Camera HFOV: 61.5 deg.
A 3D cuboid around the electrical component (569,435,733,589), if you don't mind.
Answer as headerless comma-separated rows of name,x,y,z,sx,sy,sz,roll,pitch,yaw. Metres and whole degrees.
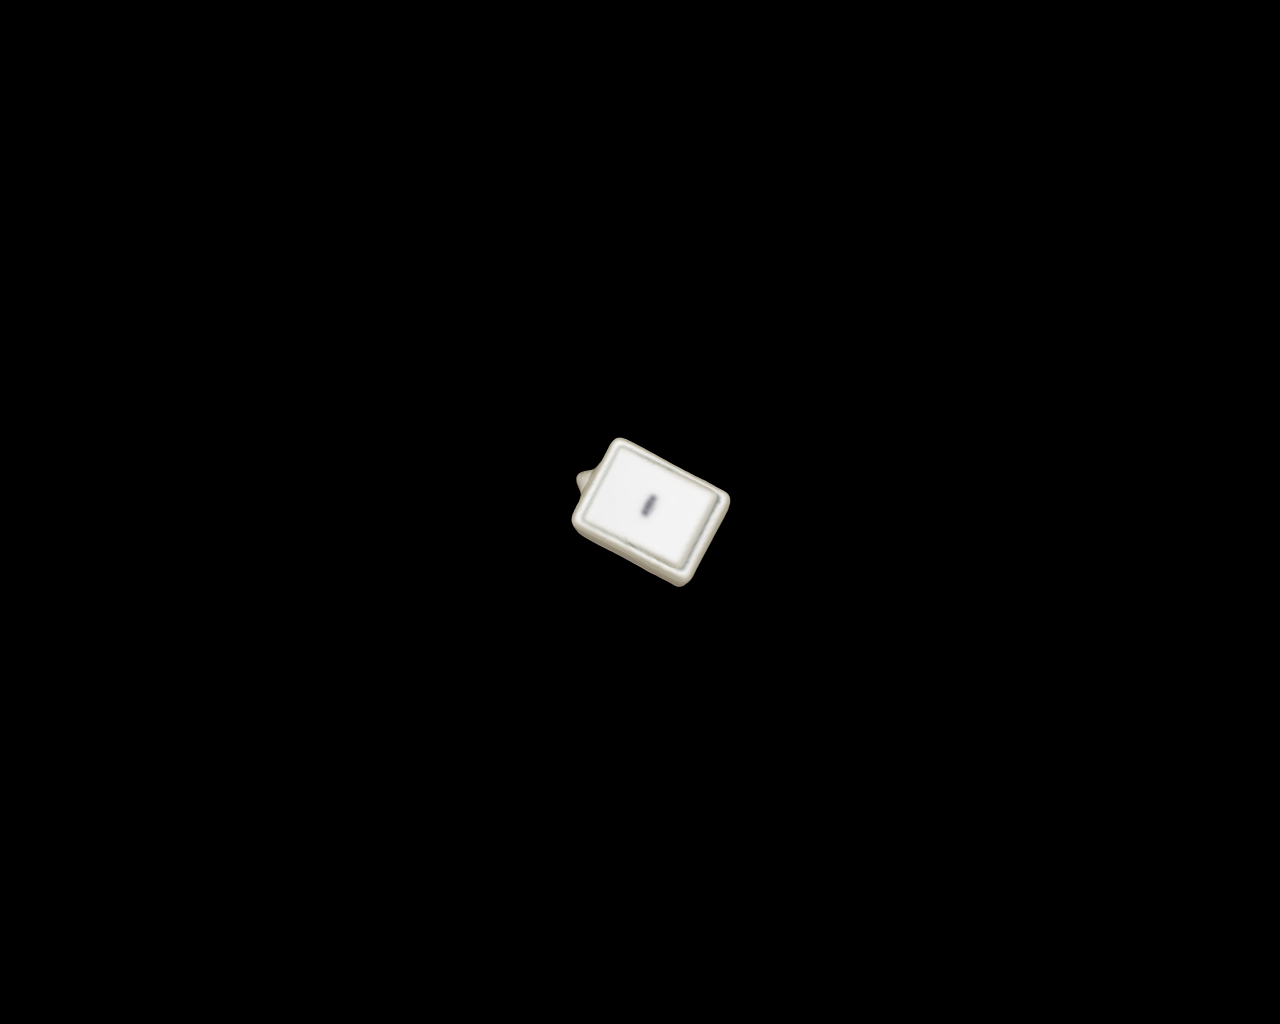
electrical component,0.001,-0.003,0.650,0.096,0.062,0.061,28,-7,4
